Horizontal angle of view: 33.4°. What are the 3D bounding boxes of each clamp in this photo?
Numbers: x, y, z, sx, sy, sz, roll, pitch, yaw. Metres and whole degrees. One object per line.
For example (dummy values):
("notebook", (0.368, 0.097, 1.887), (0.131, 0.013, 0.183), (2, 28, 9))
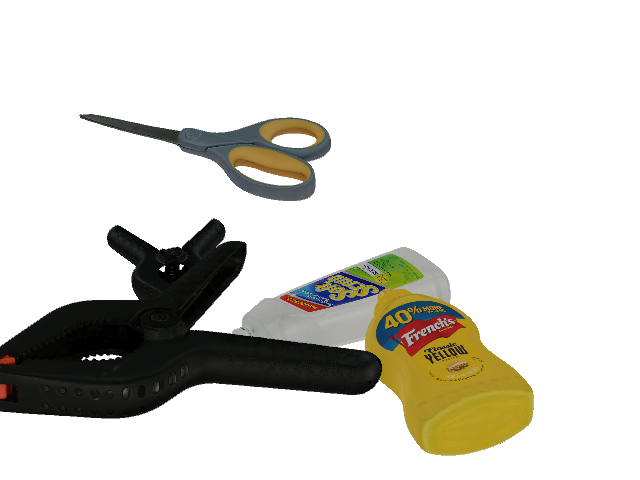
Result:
("clamp", (-0.137, 0.023, 1.050), (0.120, 0.039, 0.172), (-14, 33, -15))
("clamp", (-0.092, 0.053, 0.611), (0.209, 0.036, 0.165), (-8, 29, -26))

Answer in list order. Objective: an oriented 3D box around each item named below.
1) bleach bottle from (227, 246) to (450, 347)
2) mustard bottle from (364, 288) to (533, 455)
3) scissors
("bleach bottle", (0.016, 0.081, 1.190), (0.250, 0.068, 0.103), (-18, 34, -26))
("mustard bottle", (0.090, 0.094, 0.879), (0.096, 0.058, 0.192), (-15, 31, -13))
("scissors", (-0.079, -0.082, 0.810), (0.202, 0.016, 0.096), (26, 47, 27))
